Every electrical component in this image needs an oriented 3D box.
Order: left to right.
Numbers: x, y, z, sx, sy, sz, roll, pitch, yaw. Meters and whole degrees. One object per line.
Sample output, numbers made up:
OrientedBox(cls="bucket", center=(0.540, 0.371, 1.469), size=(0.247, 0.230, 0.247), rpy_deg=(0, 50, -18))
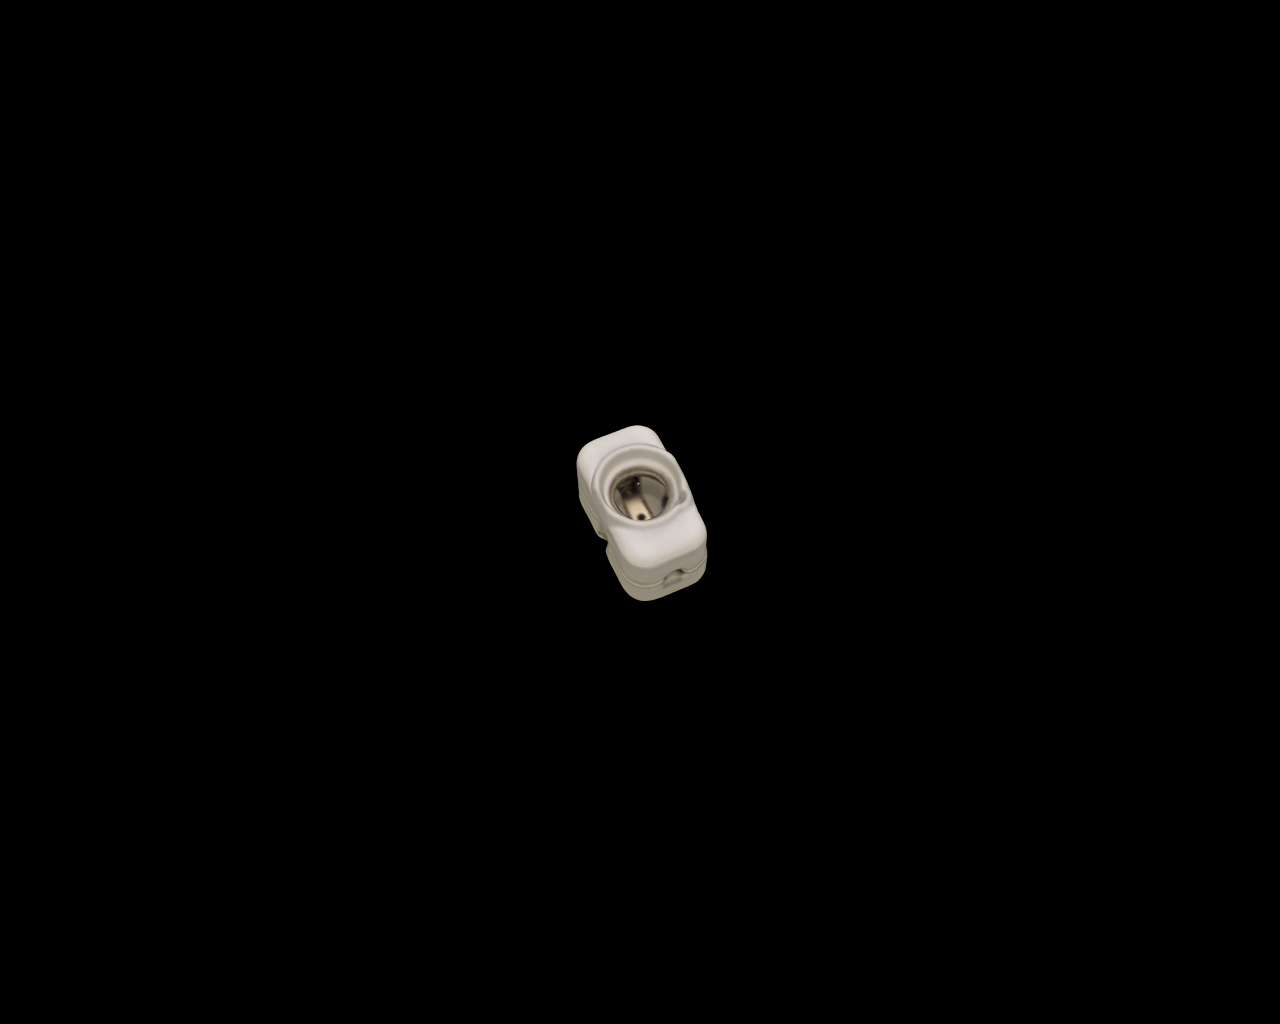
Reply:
OrientedBox(cls="electrical component", center=(0.001, -0.003, 0.650), size=(0.054, 0.095, 0.059), rpy_deg=(-21, -28, -12))
